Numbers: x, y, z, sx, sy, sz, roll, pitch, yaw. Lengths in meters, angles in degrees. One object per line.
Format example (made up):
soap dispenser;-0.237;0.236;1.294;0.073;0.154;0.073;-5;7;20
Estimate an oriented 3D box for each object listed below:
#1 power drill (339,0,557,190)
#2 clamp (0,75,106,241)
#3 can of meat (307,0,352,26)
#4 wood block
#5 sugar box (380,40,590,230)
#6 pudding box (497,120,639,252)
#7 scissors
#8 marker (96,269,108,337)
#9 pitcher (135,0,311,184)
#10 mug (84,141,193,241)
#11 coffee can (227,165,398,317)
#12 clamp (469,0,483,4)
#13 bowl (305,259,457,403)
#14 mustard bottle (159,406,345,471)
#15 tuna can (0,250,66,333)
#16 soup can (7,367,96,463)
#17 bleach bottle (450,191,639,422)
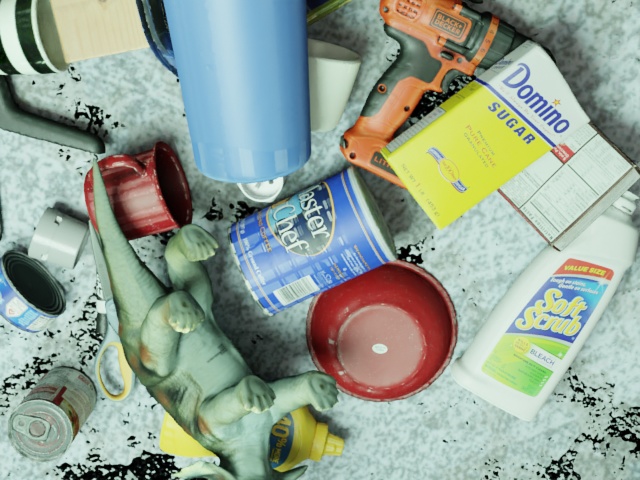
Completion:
power drill;0.116;-0.140;1.045;0.184;0.057;0.188;25;102;-5
clamp;-0.344;-0.109;1.086;0.210;0.036;0.165;44;102;-5
can of meat;-0.014;-0.250;1.007;0.102;0.058;0.084;-36;98;-29
wood block;-0.214;-0.280;1.012;0.091;0.090;0.206;-10;102;4
sugar box;0.155;-0.099;1.006;0.176;0.048;0.093;-37;108;6
pudding box;0.242;-0.059;1.044;0.113;0.039;0.090;-45;63;13
scissors;-0.196;0.076;1.121;0.096;0.016;0.202;1;105;-13
marker;-0.227;0.044;1.125;0.020;0.020;0.121;4;104;2
pitcher;-0.079;-0.180;0.939;0.145;0.149;0.243;-11;116;-13
mug;-0.186;-0.048;1.057;0.081;0.117;0.093;-15;63;11
coffee can;-0.007;0.001;1.060;0.140;0.103;0.103;-25;101;9
clamp;0.134;-0.312;1.011;0.171;0.039;0.120;37;97;-2
bowl;0.063;0.102;1.105;0.162;0.055;0.162;1;104;3
mustard bottle;-0.068;0.198;1.133;0.191;0.058;0.096;14;100;-1
tuna can;-0.304;0.053;1.098;0.034;0.086;0.086;-40;98;13
soup can;-0.279;0.181;1.118;0.068;0.102;0.068;1;103;3
bleach bottle;0.237;0.054;1.081;0.102;0.068;0.251;29;101;-2
